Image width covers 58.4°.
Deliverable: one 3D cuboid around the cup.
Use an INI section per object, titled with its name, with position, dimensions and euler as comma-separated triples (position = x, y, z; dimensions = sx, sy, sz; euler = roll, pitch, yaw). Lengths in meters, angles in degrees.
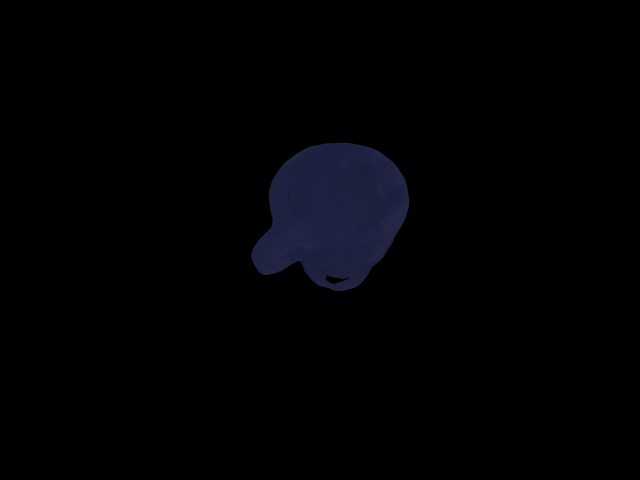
[cup]
position = 0.004, 0.001, 0.400
dimensions = 0.091, 0.095, 0.118
euler = 39, 63, 25
